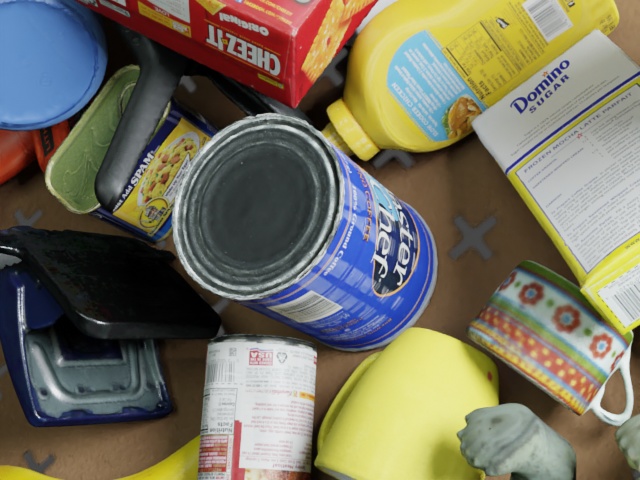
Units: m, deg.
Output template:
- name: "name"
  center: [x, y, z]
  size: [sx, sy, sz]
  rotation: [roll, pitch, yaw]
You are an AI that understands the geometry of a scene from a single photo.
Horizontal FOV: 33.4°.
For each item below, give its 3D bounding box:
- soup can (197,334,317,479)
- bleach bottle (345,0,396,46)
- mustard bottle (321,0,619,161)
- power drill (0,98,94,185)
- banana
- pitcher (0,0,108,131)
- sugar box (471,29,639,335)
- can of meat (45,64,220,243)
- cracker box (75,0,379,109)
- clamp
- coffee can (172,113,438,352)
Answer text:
- name: "soup can"
  center: [-0.037, 0.112, 0.632]
  size: [0.069, 0.068, 0.102]
  rotation: [-5, 73, 25]
- name: "bleach bottle"
  center: [-0.009, -0.187, 0.721]
  size: [0.251, 0.068, 0.102]
  rotation: [18, 82, 28]
- name: "mustard bottle"
  center: [0.075, -0.107, 0.632]
  size: [0.192, 0.096, 0.058]
  rotation: [-37, 40, 13]
- name: "power drill"
  center: [-0.245, -0.027, 0.789]
  size: [0.188, 0.057, 0.184]
  rotation: [-24, 64, 18]
- name: "banana"
  center: [-0.136, 0.161, 0.689]
  size: [0.198, 0.037, 0.069]
  rotation: [-17, 46, 19]
- name: "pitcher"
  center: [-0.212, -0.188, 0.744]
  size: [0.243, 0.144, 0.149]
  rotation: [-118, 39, -47]
- name: "sugar box"
  center: [0.151, -0.038, 0.558]
  size: [0.093, 0.048, 0.176]
  rotation: [-36, 30, 12]
- name: "can of meat"
  center: [-0.120, -0.054, 0.720]
  size: [0.057, 0.083, 0.102]
  rotation: [38, 93, 31]
- name: "cracker box"
  center: [-0.030, -0.198, 0.635]
  size: [0.164, 0.072, 0.213]
  rotation: [27, 60, 14]
- name: "clamp"
  center: [-0.070, -0.115, 0.672]
  size: [0.036, 0.164, 0.210]
  rotation: [-39, 57, 56]
- name: "coffee can"
  center: [-0.004, 0.001, 0.611]
  size: [0.103, 0.140, 0.103]
  rotation: [-9, 70, 25]
